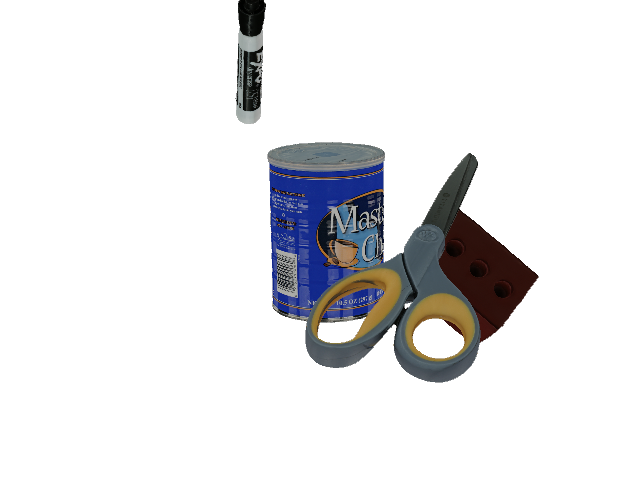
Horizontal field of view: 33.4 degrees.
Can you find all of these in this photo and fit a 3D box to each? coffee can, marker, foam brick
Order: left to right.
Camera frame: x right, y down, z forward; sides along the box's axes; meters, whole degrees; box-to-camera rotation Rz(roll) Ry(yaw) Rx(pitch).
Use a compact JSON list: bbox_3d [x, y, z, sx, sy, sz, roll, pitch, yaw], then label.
[{"bbox_3d":[-0.050,-0.128,0.762,0.020,0.020,0.121,0,-33,-5],"label":"marker"},{"bbox_3d":[0.006,-0.010,0.948,0.103,0.140,0.103,-1,15,0],"label":"coffee can"},{"bbox_3d":[0.104,0.027,0.760,0.078,0.053,0.051,40,-23,3],"label":"foam brick"}]

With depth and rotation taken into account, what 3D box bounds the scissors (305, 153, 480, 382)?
[{"bbox_3d":[0.071,0.013,0.584,0.096,0.016,0.201,25,45,29],"label":"scissors"}]
